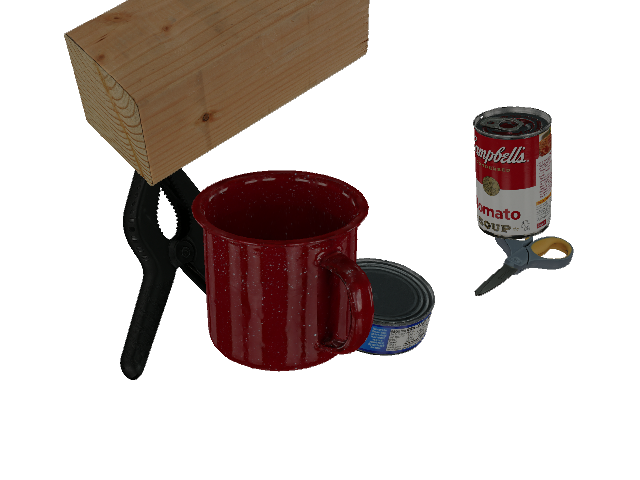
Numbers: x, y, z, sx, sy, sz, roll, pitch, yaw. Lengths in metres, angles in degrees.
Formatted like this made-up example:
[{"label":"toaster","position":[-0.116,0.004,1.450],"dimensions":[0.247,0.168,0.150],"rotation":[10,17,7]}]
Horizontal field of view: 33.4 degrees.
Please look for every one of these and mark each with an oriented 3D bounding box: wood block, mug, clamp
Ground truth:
[{"label":"wood block","position":[-0.069,-0.144,0.784],"dimensions":[0.205,0.090,0.091],"rotation":[-35,-29,-22]},{"label":"mug","position":[-0.013,0.021,0.571],"dimensions":[0.093,0.081,0.117],"rotation":[-21,34,-37]},{"label":"clamp","position":[-0.130,0.016,1.017],"dimensions":[0.036,0.210,0.164],"rotation":[-7,0,45]}]

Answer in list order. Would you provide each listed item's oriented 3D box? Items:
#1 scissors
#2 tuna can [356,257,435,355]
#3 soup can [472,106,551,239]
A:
[{"label":"scissors","position":[0.194,0.015,1.131],"dimensions":[0.201,0.016,0.096],"rotation":[-12,38,-43]},{"label":"tuna can","position":[0.045,0.052,0.838],"dimensions":[0.086,0.034,0.086],"rotation":[7,33,-5]},{"label":"soup can","position":[0.172,-0.061,0.958],"dimensions":[0.068,0.102,0.068],"rotation":[-5,28,2]}]
